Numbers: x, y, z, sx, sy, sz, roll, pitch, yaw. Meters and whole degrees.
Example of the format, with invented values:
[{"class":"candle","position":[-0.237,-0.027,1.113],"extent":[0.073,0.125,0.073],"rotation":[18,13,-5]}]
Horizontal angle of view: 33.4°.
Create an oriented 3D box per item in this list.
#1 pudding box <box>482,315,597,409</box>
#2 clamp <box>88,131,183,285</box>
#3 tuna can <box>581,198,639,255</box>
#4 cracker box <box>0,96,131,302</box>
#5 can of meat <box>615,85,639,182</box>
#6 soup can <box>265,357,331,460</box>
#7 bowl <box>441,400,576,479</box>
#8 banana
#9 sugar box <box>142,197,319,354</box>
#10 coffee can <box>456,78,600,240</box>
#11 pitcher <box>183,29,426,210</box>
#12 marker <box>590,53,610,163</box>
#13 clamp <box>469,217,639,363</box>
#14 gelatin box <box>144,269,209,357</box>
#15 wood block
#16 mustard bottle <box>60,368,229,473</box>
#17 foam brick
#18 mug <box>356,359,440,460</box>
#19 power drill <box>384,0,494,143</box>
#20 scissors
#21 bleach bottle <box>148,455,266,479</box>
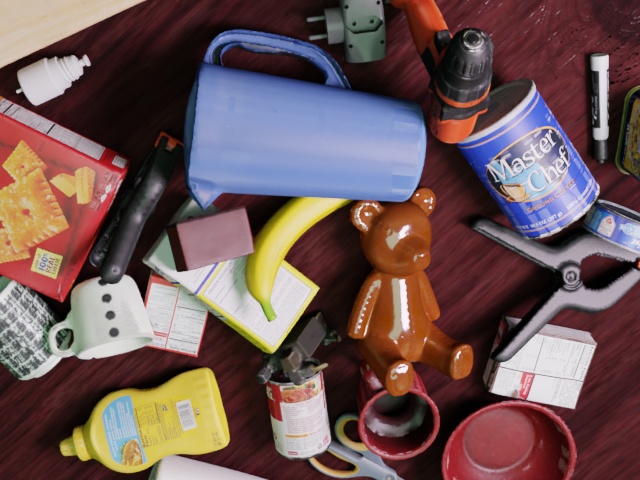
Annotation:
[{"class":"pudding box","position":[0.258,0.144,1.255],"extent":[0.113,0.039,0.090],"rotation":[11,108,-9]},{"class":"clamp","position":[-0.193,-0.030,1.121],"extent":[0.039,0.120,0.171],"rotation":[25,98,-25]},{"class":"tuna can","position":[0.335,-0.015,1.179],"extent":[0.086,0.086,0.034],"rotation":[19,105,-10]},{"class":"cracker box","position":[-0.332,-0.054,1.126],"extent":[0.213,0.072,0.164],"rotation":[26,105,-12]},{"class":"can of meat","position":[0.364,-0.108,1.148],"extent":[0.057,0.084,0.102],"rotation":[2,109,-5]},{"class":"soup can","position":[-0.025,0.194,1.238],"extent":[0.068,0.068,0.102],"rotation":[-8,110,-1]},{"class":"bowl","position":[0.221,0.253,1.282],"extent":[0.162,0.055,0.162],"rotation":[-1,110,-3]},{"class":"banana","position":[-0.025,-0.006,1.156],"extent":[0.069,0.037,0.197],"rotation":[36,75,-2]},{"class":"sugar box","position":[-0.097,0.038,1.174],"extent":[0.176,0.048,0.093],"rotation":[39,75,-13]},{"class":"coffee can","position":[0.217,-0.086,1.136],"extent":[0.103,0.103,0.140],"rotation":[-35,109,8]},{"class":"pitcher","position":[-0.018,-0.115,1.104],"extent":[0.242,0.145,0.149],"rotation":[5,127,-10]},{"class":"marker","position":[0.306,-0.143,1.166],"extent":[0.020,0.020,0.121],"rotation":[-7,110,-2]},{"class":"clamp","position":[0.271,0.033,1.208],"extent":[0.210,0.036,0.164],"rotation":[-17,94,-7]},{"class":"gelatin box","position":[-0.165,0.082,1.209],"extent":[0.073,0.030,0.089],"rotation":[13,108,-10]},{"class":"wood block","position":[-0.273,-0.243,1.053],"extent":[0.206,0.091,0.090],"rotation":[-24,110,4]},{"class":"mustard bottle","position":[-0.207,0.216,1.232],"extent":[0.191,0.058,0.096],"rotation":[-16,85,2]},{"class":"foam brick","position":[-0.115,-0.001,1.116],"extent":[0.078,0.053,0.051],"rotation":[-15,92,-20]},{"class":"mug","position":[0.079,0.185,1.234],"extent":[0.093,0.081,0.117],"rotation":[-34,108,8]},{"class":"power drill","position":[0.113,-0.205,1.029],"extent":[0.057,0.184,0.188],"rotation":[-13,71,-6]},{"class":"scissors","position":[0.084,0.270,1.299],"extent":[0.201,0.016,0.096],"rotation":[18,107,-10]},{"class":"bleach bottle","position":[-0.087,0.335,1.287],"extent":[0.250,0.068,0.103],"rotation":[18,108,-12]}]
